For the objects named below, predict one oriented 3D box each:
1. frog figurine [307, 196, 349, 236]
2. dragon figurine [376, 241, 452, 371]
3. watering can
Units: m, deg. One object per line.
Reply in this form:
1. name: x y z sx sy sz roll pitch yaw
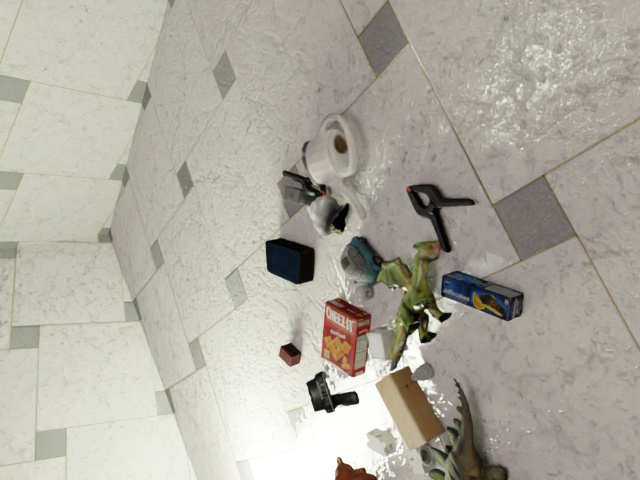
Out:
1. frog figurine: 0.005 -0.086 1.701 0.161 0.124 0.134 23 135 35
2. dragon figurine: 0.240 0.167 1.476 0.402 0.122 0.248 -59 41 33
3. watering can: 0.045 -0.222 1.630 0.223 0.104 0.349 -14 85 53
